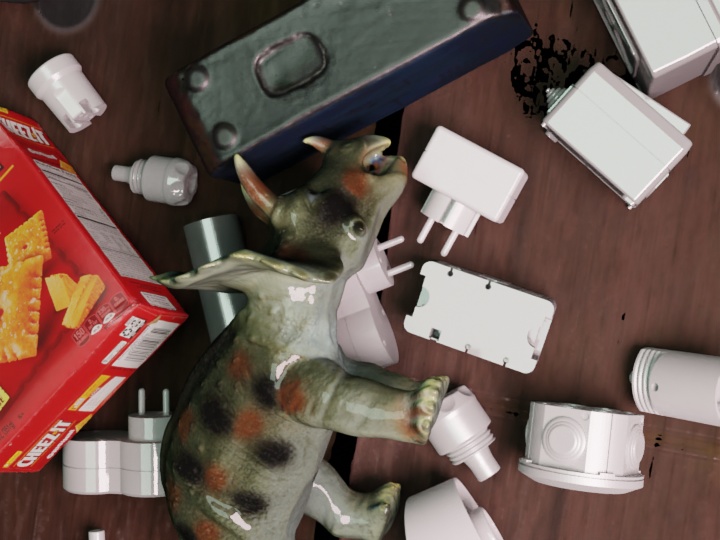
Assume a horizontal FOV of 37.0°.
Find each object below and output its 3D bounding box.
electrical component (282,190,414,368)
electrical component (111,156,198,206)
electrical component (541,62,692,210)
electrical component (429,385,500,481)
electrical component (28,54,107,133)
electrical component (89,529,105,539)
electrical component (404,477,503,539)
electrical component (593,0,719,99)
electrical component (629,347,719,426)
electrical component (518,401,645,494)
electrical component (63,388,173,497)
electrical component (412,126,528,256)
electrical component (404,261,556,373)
[{"bbox_3d":[0.000,0.000,0.744,0.074,0.052,0.138,-22,87,11],"label":"electrical component"},{"bbox_3d":[-0.152,-0.067,0.785,0.061,0.035,0.035,9,93,14],"label":"electrical component"},{"bbox_3d":[0.164,-0.093,0.702,0.096,0.062,0.061,43,99,9],"label":"electrical component"},{"bbox_3d":[0.071,0.114,0.735,0.043,0.043,0.062,-35,85,11],"label":"electrical component"},{"bbox_3d":[-0.216,-0.130,0.796,0.040,0.040,0.046,-38,89,10],"label":"electrical component"},{"bbox_3d":[-0.194,0.224,0.799,0.035,0.035,0.061,-3,88,12],"label":"electrical component"},{"bbox_3d":[0.063,0.190,0.711,0.064,0.099,0.099,-31,85,5],"label":"electrical component"},{"bbox_3d":[0.182,-0.170,0.673,0.056,0.109,0.108,-26,85,11],"label":"electrical component"},{"bbox_3d":[0.209,0.074,0.695,0.081,0.043,0.043,5,92,55],"label":"electrical component"},{"bbox_3d":[0.146,0.115,0.701,0.080,0.080,0.051,6,86,12],"label":"electrical component"},{"bbox_3d":[-0.149,0.122,0.778,0.138,0.052,0.073,0,91,12],"label":"electrical component"},{"bbox_3d":[0.066,-0.047,0.731,0.066,0.047,0.076,30,97,10],"label":"electrical component"},{"bbox_3d":[0.082,0.030,0.725,0.089,0.056,0.050,19,95,11],"label":"electrical component"}]
